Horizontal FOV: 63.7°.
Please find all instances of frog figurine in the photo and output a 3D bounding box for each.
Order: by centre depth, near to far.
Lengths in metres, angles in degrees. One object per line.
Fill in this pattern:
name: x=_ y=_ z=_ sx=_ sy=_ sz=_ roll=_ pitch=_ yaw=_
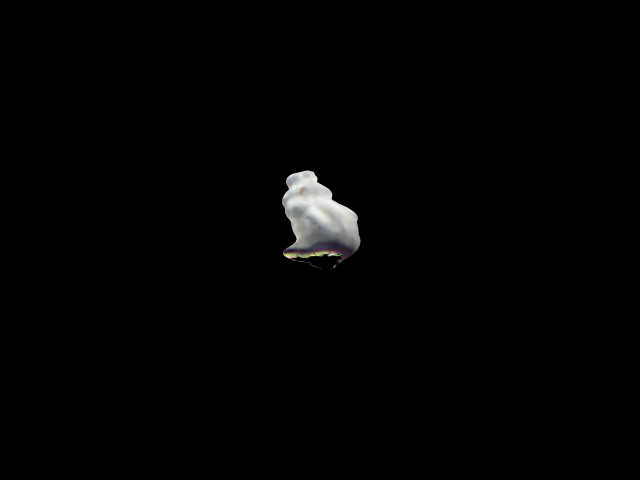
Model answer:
frog figurine: x=0.003 y=-0.043 z=0.850 sx=0.137 sy=0.162 sz=0.121 roll=10 pitch=-20 yaw=-30
